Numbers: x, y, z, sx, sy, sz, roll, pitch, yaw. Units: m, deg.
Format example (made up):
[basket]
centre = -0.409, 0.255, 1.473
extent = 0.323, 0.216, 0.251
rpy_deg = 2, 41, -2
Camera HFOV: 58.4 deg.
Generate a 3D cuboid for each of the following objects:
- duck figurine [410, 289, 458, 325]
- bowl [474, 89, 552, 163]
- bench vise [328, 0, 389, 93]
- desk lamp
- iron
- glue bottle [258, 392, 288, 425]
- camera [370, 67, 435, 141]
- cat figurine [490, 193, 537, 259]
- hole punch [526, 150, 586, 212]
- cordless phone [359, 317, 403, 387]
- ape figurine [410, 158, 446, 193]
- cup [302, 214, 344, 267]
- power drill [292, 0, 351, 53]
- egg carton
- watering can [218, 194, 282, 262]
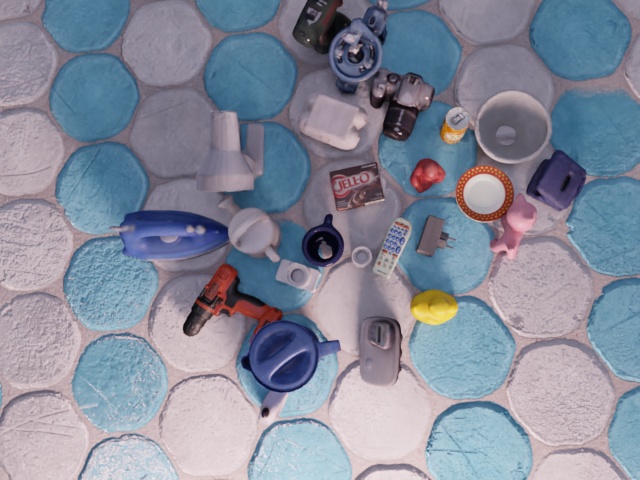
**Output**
[duck figurine]
centre = 0.249, 0.144, 1.236
extent = 0.104, 0.086, 0.077
rpy_deg = 0, 83, 4
[bowl]
centre = 0.422, -0.244, 1.277
extent = 0.167, 0.075, 0.167
rpy_deg = 0, 83, 4
[bench vise]
centre = 0.083, -0.450, 1.254
extent = 0.121, 0.220, 0.207
rpy_deg = 8, 84, 6
[desk lamp]
centre = -0.194, -0.184, 1.244
extent = 0.118, 0.213, 0.203
rpy_deg = 0, 83, 5
[iron]
centre = -0.326, -0.019, 1.270
extent = 0.258, 0.141, 0.119
rpy_deg = -2, 83, 4
[glue bottle]
centre = -0.103, 0.351, 1.192
extent = 0.037, 0.173, 0.078
rpy_deg = 22, 85, 7
[camera]
centre = 0.174, -0.304, 1.289
extent = 0.143, 0.101, 0.137
rpy_deg = 18, 85, 6
[cat figurine]
centre = 0.423, -0.029, 1.229
extent = 0.067, 0.118, 0.128
rpy_deg = 21, 85, 7
[hole punch]
centre = 0.522, -0.129, 1.247
extent = 0.101, 0.091, 0.109
rpy_deg = 29, 86, 7
[cordless phone]
centre = 0.127, 0.233, 1.184
extent = 0.094, 0.185, 0.148
rpy_deg = -1, 83, 4
[ape figurine]
centre = 0.241, -0.149, 1.270
extent = 0.077, 0.092, 0.076
rpy_deg = 5, 83, 5
[cup]
centre = 0.012, 0.005, 1.266
extent = 0.091, 0.095, 0.118
rpy_deg = 10, 84, 6
[power drill]
centre = 0.022, -0.515, 1.272
extent = 0.075, 0.208, 0.230
rpy_deg = 30, 86, 8
[egg carton]
centre = 0.028, -0.273, 1.312
extent = 0.150, 0.069, 0.107
rpy_deg = 20, 85, 6
[watering can]
centre = -0.152, -0.023, 1.231
extent = 0.172, 0.194, 0.101
rpy_deg = 26, 86, 7
